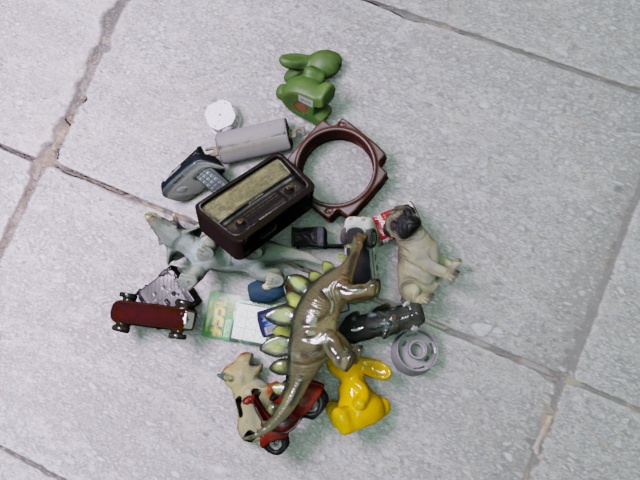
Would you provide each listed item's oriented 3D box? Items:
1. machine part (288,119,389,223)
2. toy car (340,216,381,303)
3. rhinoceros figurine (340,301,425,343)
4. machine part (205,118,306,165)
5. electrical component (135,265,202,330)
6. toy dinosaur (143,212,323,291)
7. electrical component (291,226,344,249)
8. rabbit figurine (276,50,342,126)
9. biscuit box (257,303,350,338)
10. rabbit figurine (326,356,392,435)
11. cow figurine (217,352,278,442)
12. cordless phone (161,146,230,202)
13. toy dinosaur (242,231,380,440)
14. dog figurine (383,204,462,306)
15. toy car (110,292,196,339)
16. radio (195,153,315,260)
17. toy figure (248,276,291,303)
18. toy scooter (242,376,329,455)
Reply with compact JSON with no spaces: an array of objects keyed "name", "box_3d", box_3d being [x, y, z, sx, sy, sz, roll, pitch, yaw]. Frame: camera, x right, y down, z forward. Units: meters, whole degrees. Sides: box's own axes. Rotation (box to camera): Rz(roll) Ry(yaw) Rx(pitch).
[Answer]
[{"name":"machine part","box_3d":[0.038,-0.157,1.224,0.201,0.087,0.201,42,89,10]},{"name":"toy car","box_3d":[0.092,0.045,1.181,0.074,0.056,0.201,2,110,24]},{"name":"rhinoceros figurine","box_3d":[0.131,0.174,1.150,0.190,0.112,0.073,-17,80,22]},{"name":"machine part","box_3d":[-0.153,-0.231,1.257,0.243,0.079,0.079,-13,82,5]},{"name":"electrical component","box_3d":[-0.344,0.142,1.242,0.115,0.058,0.134,-39,80,2]},{"name":"toy dinosaur","box_3d":[-0.190,0.027,1.200,0.405,0.192,0.131,7,112,-11]},{"name":"electrical component","box_3d":[-0.002,-0.004,1.215,0.119,0.075,0.047,-2,84,10]},{"name":"rabbit figurine","box_3d":[-0.019,-0.374,1.260,0.159,0.121,0.170,22,68,15]},{"name":"biscuit box","box_3d":[-0.037,0.159,1.196,0.203,0.063,0.059,-17,83,-2]},{"name":"rabbit figurine","box_3d":[0.075,0.305,1.146,0.162,0.122,0.173,-22,80,-1]},{"name":"cow figurine","box_3d":[-0.156,0.345,1.187,0.127,0.085,0.195,-6,83,-1]},{"name":"cordless phone","box_3d":[-0.259,-0.111,1.254,0.146,0.089,0.184,-36,115,25]},{"name":"toy dinosaur","box_3d":[-0.011,0.190,1.076,0.199,0.105,0.471,16,75,19]},{"name":"dog figurine","box_3d":[0.186,0.037,1.155,0.190,0.121,0.172,43,104,1]},{"name":"toy car","box_3d":[-0.366,0.168,1.185,0.202,0.053,0.089,4,74,10]},{"name":"radio","box_3d":[-0.127,-0.071,1.108,0.229,0.073,0.131,-38,66,-24]},{"name":"toy figure","box_3d":[-0.085,0.108,1.214,0.155,0.064,0.057,-9,93,1]},{"name":"toy scooter","box_3d":[-0.080,0.342,1.112,0.135,0.075,0.184,43,91,-3]}]
